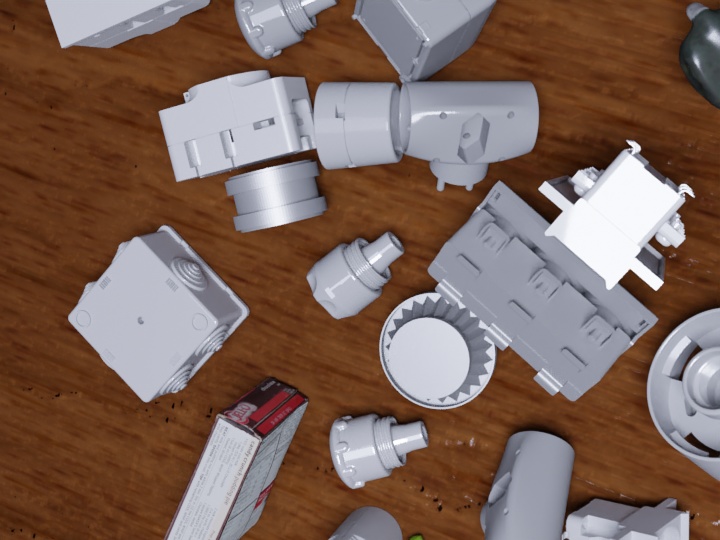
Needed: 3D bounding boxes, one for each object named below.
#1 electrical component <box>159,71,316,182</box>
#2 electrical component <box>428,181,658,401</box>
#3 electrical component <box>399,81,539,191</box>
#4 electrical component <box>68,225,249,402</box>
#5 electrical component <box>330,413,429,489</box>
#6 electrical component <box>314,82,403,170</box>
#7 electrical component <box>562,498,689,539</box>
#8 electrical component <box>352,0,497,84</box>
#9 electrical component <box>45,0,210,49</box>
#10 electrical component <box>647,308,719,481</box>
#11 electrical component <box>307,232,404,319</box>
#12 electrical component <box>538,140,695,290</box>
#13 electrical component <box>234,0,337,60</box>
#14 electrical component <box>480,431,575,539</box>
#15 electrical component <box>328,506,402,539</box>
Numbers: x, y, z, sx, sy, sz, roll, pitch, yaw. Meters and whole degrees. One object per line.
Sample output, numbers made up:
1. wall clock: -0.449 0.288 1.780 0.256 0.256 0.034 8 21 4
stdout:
1. electrical component: -0.079 -0.096 0.705 0.089 0.050 0.055 -12 95 20
2. electrical component: 0.106 0.015 0.649 0.121 0.063 0.078 42 149 8
3. electrical component: 0.063 -0.079 0.660 0.077 0.043 0.079 -2 135 -7
4. electrical component: -0.141 0.031 0.746 0.099 0.048 0.099 46 108 7
5. electrical component: 0.014 0.115 0.712 0.062 0.048 0.048 -16 93 13
6. electrical component: 0.001 -0.092 0.678 0.047 0.055 0.055 -1 98 14
7. electrical component: 0.163 0.169 0.659 0.064 0.081 0.042 6 101 40
8. electrical component: 0.039 -0.157 0.642 0.061 0.096 0.061 -36 86 -9
9. electrical component: -0.118 -0.224 0.692 0.186 0.060 0.105 -17 93 20
10. electrical component: 0.219 0.073 0.621 0.099 0.064 0.099 -22 56 36
11. electrical component: 0.000 0.000 0.698 0.062 0.043 0.043 -38 86 18
12. electrical component: 0.148 -0.034 0.603 0.079 0.121 0.063 42 106 8
13. electrical component: -0.046 -0.166 0.687 0.062 0.048 0.048 -20 92 13
14. electrical component: 0.100 0.153 0.679 0.043 0.077 0.079 22 145 -5
15. electrical component: -0.004 0.191 0.709 0.043 0.081 0.043 3 99 18
